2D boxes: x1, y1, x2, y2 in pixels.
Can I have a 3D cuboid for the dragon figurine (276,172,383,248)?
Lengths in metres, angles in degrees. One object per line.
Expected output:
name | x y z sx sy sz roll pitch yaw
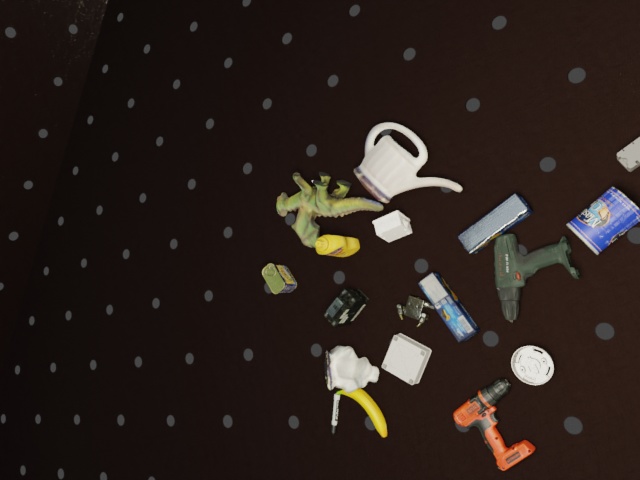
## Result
dragon figurine | 0.005 -0.085 1.695 0.414 0.123 0.239 29 115 32

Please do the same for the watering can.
watering can | 0.243 -0.202 1.550 0.222 0.103 0.353 -48 62 17

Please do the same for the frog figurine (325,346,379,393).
frog figurine | 0.096 0.392 1.571 0.159 0.120 0.140 -1 61 -7
